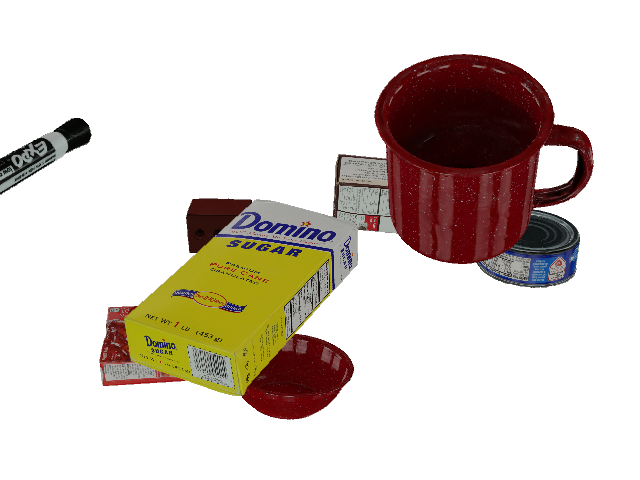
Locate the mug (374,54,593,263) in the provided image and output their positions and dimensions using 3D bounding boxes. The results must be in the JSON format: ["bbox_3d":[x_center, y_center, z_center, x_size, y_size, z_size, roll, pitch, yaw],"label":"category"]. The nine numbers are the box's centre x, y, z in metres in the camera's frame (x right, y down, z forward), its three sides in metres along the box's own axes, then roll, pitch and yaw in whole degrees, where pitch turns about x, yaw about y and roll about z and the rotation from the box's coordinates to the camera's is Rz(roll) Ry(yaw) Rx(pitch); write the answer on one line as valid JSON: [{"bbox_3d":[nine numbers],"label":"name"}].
[{"bbox_3d":[0.090,-0.041,0.586,0.117,0.093,0.081,0,-41,6],"label":"mug"}]

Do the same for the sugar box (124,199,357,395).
[{"bbox_3d":[-0.052,0.034,0.775,0.093,0.048,0.176,15,40,24],"label":"sugar box"}]

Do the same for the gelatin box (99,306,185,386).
[{"bbox_3d":[-0.156,0.091,0.954,0.073,0.030,0.089,-3,30,-3],"label":"gelatin box"}]

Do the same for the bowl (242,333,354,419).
[{"bbox_3d":[-0.041,0.174,1.318,0.162,0.055,0.162,4,22,-2],"label":"bowl"}]

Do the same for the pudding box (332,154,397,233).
[{"bbox_3d":[0.069,-0.044,1.073,0.113,0.039,0.090,4,-30,1],"label":"pudding box"}]

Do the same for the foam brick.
[{"bbox_3d":[-0.123,-0.018,1.312,0.078,0.053,0.051,0,27,4],"label":"foam brick"}]

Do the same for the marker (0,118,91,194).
[{"bbox_3d":[-0.179,-0.048,0.649,0.020,0.020,0.121,0,25,27],"label":"marker"}]

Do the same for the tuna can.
[{"bbox_3d":[0.177,0.005,0.912,0.086,0.034,0.086,1,28,-1],"label":"tuna can"}]
